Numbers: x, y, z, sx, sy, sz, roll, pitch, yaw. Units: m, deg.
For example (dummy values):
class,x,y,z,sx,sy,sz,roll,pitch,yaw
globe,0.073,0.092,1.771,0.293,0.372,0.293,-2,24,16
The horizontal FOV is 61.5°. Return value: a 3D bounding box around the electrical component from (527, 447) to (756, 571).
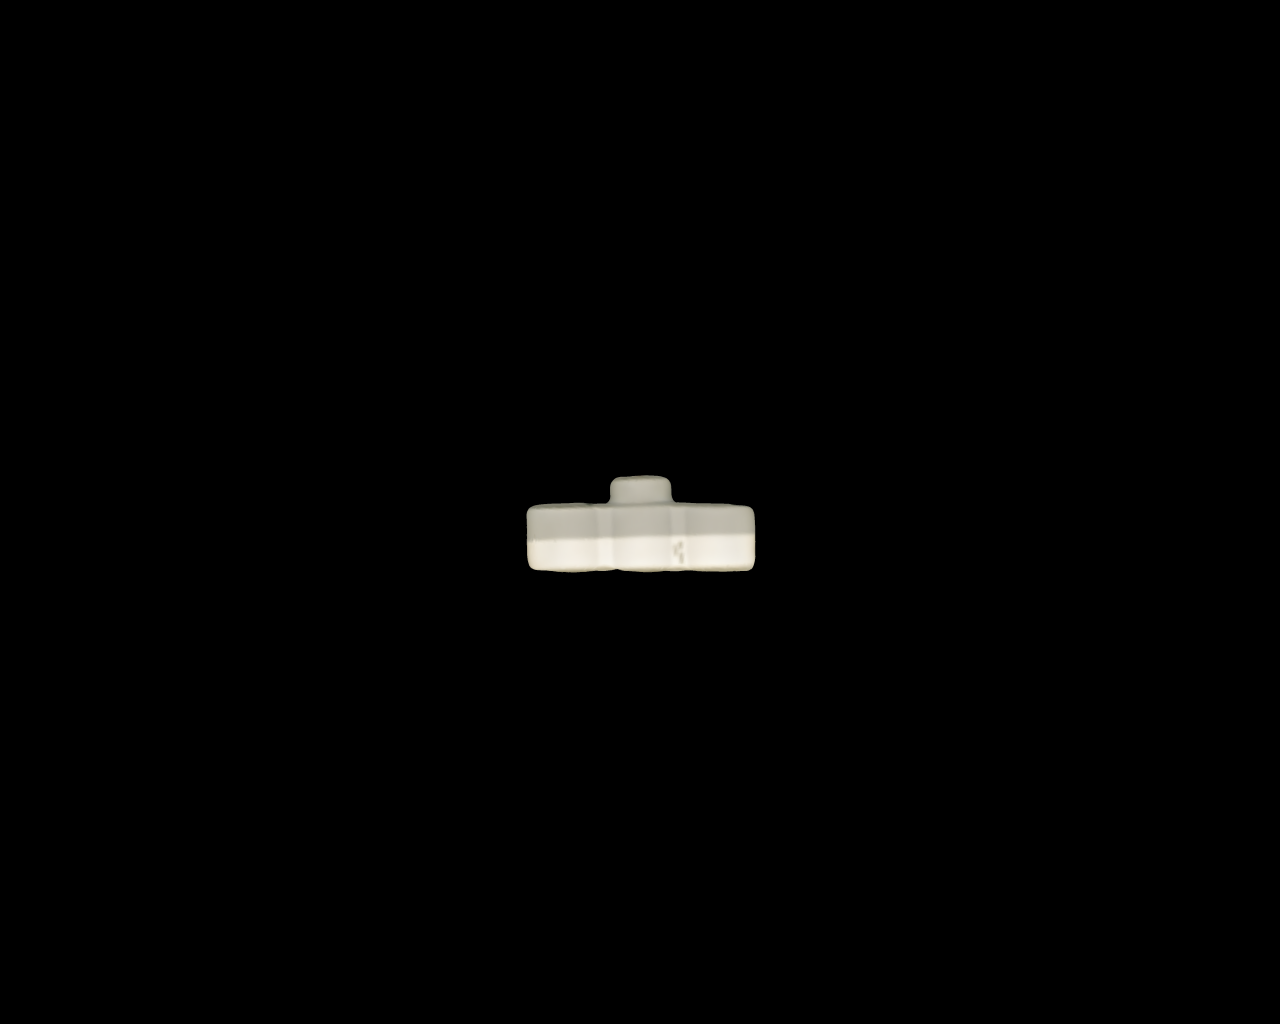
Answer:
class,x,y,z,sx,sy,sz,roll,pitch,yaw
electrical component,0.001,-0.003,0.650,0.138,0.073,0.052,0,0,0
